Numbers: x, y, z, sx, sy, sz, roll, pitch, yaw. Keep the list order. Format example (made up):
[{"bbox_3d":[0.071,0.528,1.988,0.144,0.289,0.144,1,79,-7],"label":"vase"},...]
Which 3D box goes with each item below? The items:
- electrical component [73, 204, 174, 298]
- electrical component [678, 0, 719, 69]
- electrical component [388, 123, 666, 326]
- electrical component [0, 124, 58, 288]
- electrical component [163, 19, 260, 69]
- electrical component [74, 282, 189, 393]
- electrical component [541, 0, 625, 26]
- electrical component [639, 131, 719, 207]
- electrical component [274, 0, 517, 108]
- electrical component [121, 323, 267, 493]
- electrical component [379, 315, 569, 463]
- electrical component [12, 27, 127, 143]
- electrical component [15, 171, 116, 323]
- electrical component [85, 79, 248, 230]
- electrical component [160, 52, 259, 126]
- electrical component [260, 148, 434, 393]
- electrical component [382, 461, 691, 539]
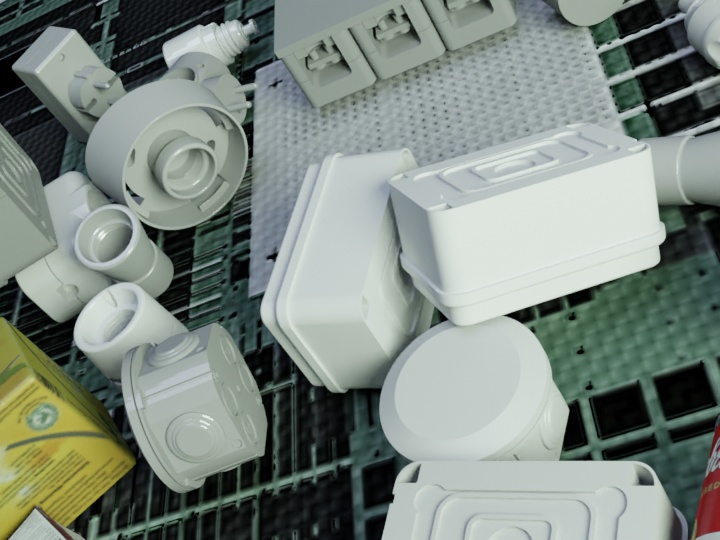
[{"bbox_3d":[-0.145,-0.008,0.677,0.044,0.065,0.044,-6,65,14],"label":"electrical component"},{"bbox_3d":[0.196,-0.136,0.592,0.035,0.035,0.061,-31,40,6],"label":"electrical component"},{"bbox_3d":[0.078,-0.024,0.515,0.113,0.057,0.078,-17,21,-11],"label":"electrical component"},{"bbox_3d":[-0.246,-0.049,0.689,0.057,0.078,0.113,-32,42,0],"label":"electrical component"},{"bbox_3d":[-0.114,-0.169,0.821,0.078,0.040,0.040,-24,43,13],"label":"electrical component"},{"bbox_3d":[-0.137,0.041,0.642,0.055,0.047,0.055,-18,45,19],"label":"electrical component"},{"bbox_3d":[0.177,-0.197,0.647,0.138,0.052,0.073,-35,42,2],"label":"electrical component"},{"bbox_3d":[0.167,-0.049,0.529,0.065,0.044,0.044,1,53,40],"label":"electrical component"},{"bbox_3d":[0.023,-0.179,0.724,0.150,0.061,0.089,-20,45,17],"label":"electrical component"},{"bbox_3d":[-0.086,0.070,0.559,0.051,0.080,0.080,-22,43,8],"label":"electrical component"},{"bbox_3d":[0.054,0.064,0.493,0.080,0.051,0.080,-18,45,19],"label":"electrical component"},{"bbox_3d":[-0.207,-0.137,0.822,0.076,0.083,0.047,18,64,42],"label":"electrical component"},{"bbox_3d":[-0.194,-0.019,0.729,0.059,0.053,0.095,-30,42,7],"label":"electrical component"},{"bbox_3d":[-0.125,-0.076,0.706,0.099,0.099,0.064,-43,48,-7],"label":"electrical component"},{"bbox_3d":[-0.108,-0.118,0.769,0.079,0.044,0.077,-7,49,28],"label":"electrical component"},{"bbox_3d":[0.000,0.000,0.566,0.057,0.078,0.113,-4,50,27],"label":"electrical component"},{"bbox_3d":[0.068,0.122,0.426,0.113,0.057,0.078,-6,50,29],"label":"electrical component"}]
